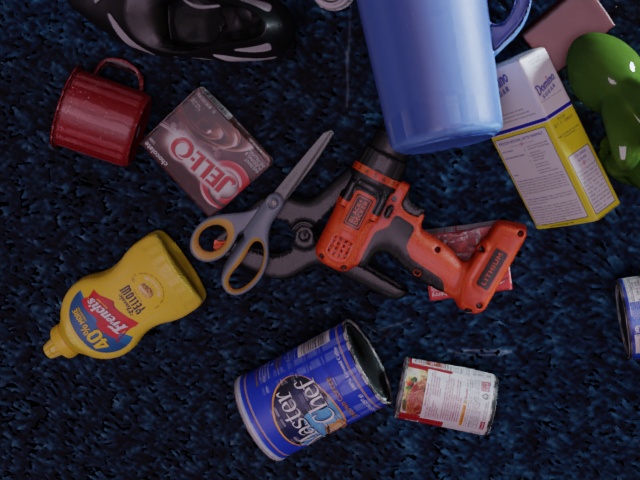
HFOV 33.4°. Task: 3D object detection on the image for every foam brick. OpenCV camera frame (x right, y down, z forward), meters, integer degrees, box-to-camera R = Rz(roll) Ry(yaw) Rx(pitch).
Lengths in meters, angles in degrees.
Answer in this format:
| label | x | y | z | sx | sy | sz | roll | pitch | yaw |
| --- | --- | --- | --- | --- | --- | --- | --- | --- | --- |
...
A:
| label | x | y | z | sx | sy | sz | roll | pitch | yaw |
| --- | --- | --- | --- | --- | --- | --- | --- | --- | --- |
| foam brick | 0.244 | -0.210 | 1.059 | 0.078 | 0.053 | 0.051 | -40 | 96 | 15 |

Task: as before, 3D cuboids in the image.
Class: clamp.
| label | x | y | z | sx | sy | sz | roll | pitch | yaw |
| --- | --- | --- | --- | --- | --- | --- | --- | --- | --- |
| clamp | -0.008 | 0.001 | 1.145 | 0.210 | 0.036 | 0.164 | -14 | 95 | 9 |

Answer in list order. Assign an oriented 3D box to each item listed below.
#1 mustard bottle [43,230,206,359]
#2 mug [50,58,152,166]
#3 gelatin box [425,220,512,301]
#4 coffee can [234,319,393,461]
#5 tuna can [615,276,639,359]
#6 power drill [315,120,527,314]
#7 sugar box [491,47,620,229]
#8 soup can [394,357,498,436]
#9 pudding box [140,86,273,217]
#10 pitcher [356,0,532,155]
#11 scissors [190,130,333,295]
| label | x | y | z | sx | sy | sz | roll | pitch | yaw |
| --- | --- | --- | --- | --- | --- | --- | --- | --- | --- |
| mustard bottle | -0.227 | 0.076 | 1.180 | 0.192 | 0.058 | 0.096 | -32 | 99 | 13 |
| mug | -0.223 | -0.137 | 1.121 | 0.081 | 0.093 | 0.117 | 19 | 69 | -4 |
| gelatin box | 0.156 | 0.022 | 1.136 | 0.089 | 0.030 | 0.073 | -8 | 102 | 9 |
| coffee can | -0.007 | 0.162 | 1.152 | 0.140 | 0.102 | 0.103 | -29 | 98 | 12 |
| tuna can | 0.328 | 0.080 | 1.101 | 0.034 | 0.086 | 0.086 | -9 | 102 | 10 |
| power drill | 0.111 | -0.024 | 1.087 | 0.187 | 0.057 | 0.184 | 28 | 100 | 2 |
| sugar box | 0.221 | -0.099 | 1.067 | 0.048 | 0.093 | 0.176 | -30 | 100 | -28 |
| soup can | 0.136 | 0.169 | 1.155 | 0.102 | 0.068 | 0.068 | 11 | 104 | 3 |
| pudding box | -0.120 | -0.094 | 1.136 | 0.090 | 0.039 | 0.113 | -41 | 96 | 14 |
| pitcher | 0.110 | -0.210 | 1.004 | 0.144 | 0.149 | 0.243 | -8 | 87 | -35 |
| scissors | -0.068 | -0.040 | 1.123 | 0.096 | 0.016 | 0.202 | 24 | 97 | 5 |
